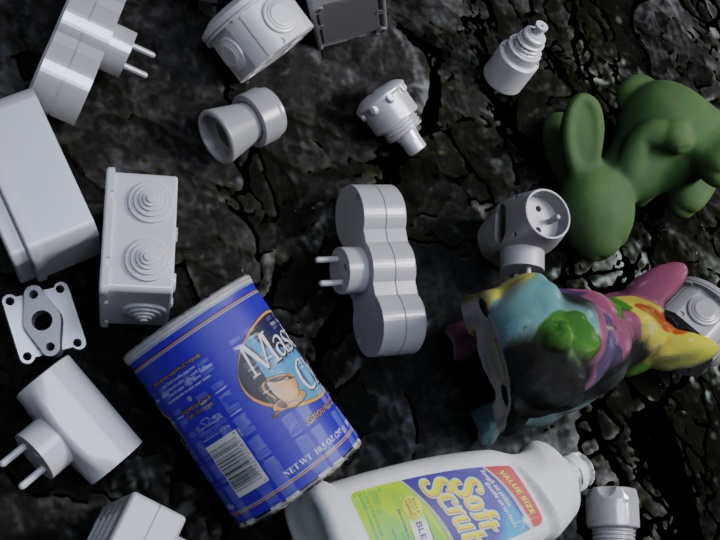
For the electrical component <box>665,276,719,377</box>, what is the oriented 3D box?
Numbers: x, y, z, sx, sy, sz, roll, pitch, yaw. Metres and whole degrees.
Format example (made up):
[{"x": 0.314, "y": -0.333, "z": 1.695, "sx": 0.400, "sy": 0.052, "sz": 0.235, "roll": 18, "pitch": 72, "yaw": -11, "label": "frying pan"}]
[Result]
[{"x": 0.293, "y": 0.050, "z": 0.948, "sx": 0.051, "sy": 0.080, "sz": 0.080, "roll": -38, "pitch": 92, "yaw": -26, "label": "electrical component"}]

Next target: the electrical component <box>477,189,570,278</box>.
[{"x": 0.135, "y": -0.018, "z": 0.894, "sx": 0.043, "sy": 0.077, "sz": 0.079, "roll": 12, "pitch": 68, "yaw": -22, "label": "electrical component"}]

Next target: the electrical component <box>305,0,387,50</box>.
[{"x": -0.015, "y": -0.229, "z": 0.887, "sx": 0.062, "sy": 0.096, "sz": 0.061, "roll": -15, "pitch": 78, "yaw": 0, "label": "electrical component"}]

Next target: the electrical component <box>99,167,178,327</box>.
[{"x": -0.152, "y": -0.013, "z": 0.739, "sx": 0.048, "sy": 0.099, "sz": 0.099, "roll": 3, "pitch": 71, "yaw": -12, "label": "electrical component"}]

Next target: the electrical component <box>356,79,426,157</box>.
[{"x": 0.031, "y": -0.124, "z": 0.899, "sx": 0.048, "sy": 0.048, "sz": 0.062, "roll": -42, "pitch": 100, "yaw": -31, "label": "electrical component"}]

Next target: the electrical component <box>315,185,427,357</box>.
[{"x": 0.000, "y": 0.000, "z": 0.835, "sx": 0.074, "sy": 0.052, "sz": 0.138, "roll": -2, "pitch": 74, "yaw": -27, "label": "electrical component"}]

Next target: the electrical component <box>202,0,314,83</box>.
[{"x": -0.080, "y": -0.189, "z": 0.846, "sx": 0.080, "sy": 0.080, "sz": 0.051, "roll": -42, "pitch": 99, "yaw": -31, "label": "electrical component"}]

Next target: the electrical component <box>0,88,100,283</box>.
[{"x": -0.225, "y": -0.055, "z": 0.725, "sx": 0.057, "sy": 0.078, "sz": 0.113, "roll": -24, "pitch": 84, "yaw": -17, "label": "electrical component"}]

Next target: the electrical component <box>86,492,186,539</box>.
[{"x": -0.132, "y": 0.184, "z": 0.689, "sx": 0.076, "sy": 0.083, "sz": 0.047, "roll": 31, "pitch": 62, "yaw": -14, "label": "electrical component"}]

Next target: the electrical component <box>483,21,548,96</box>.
[{"x": 0.142, "y": -0.191, "z": 0.960, "sx": 0.040, "sy": 0.078, "sz": 0.040, "roll": 14, "pitch": 52, "yaw": -19, "label": "electrical component"}]

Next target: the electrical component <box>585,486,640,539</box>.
[{"x": 0.205, "y": 0.207, "z": 0.871, "sx": 0.043, "sy": 0.043, "sz": 0.062, "roll": 10, "pitch": 70, "yaw": -23, "label": "electrical component"}]

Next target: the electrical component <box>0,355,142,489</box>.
[{"x": -0.198, "y": 0.109, "z": 0.705, "sx": 0.079, "sy": 0.043, "sz": 0.077, "roll": -41, "pitch": 94, "yaw": -31, "label": "electrical component"}]

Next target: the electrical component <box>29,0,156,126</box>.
[{"x": -0.189, "y": -0.167, "z": 0.799, "sx": 0.074, "sy": 0.052, "sz": 0.138, "roll": 23, "pitch": 64, "yaw": -18, "label": "electrical component"}]

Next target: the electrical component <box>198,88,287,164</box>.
[{"x": -0.091, "y": -0.113, "z": 0.834, "sx": 0.055, "sy": 0.045, "sz": 0.045, "roll": -32, "pitch": 88, "yaw": -31, "label": "electrical component"}]
